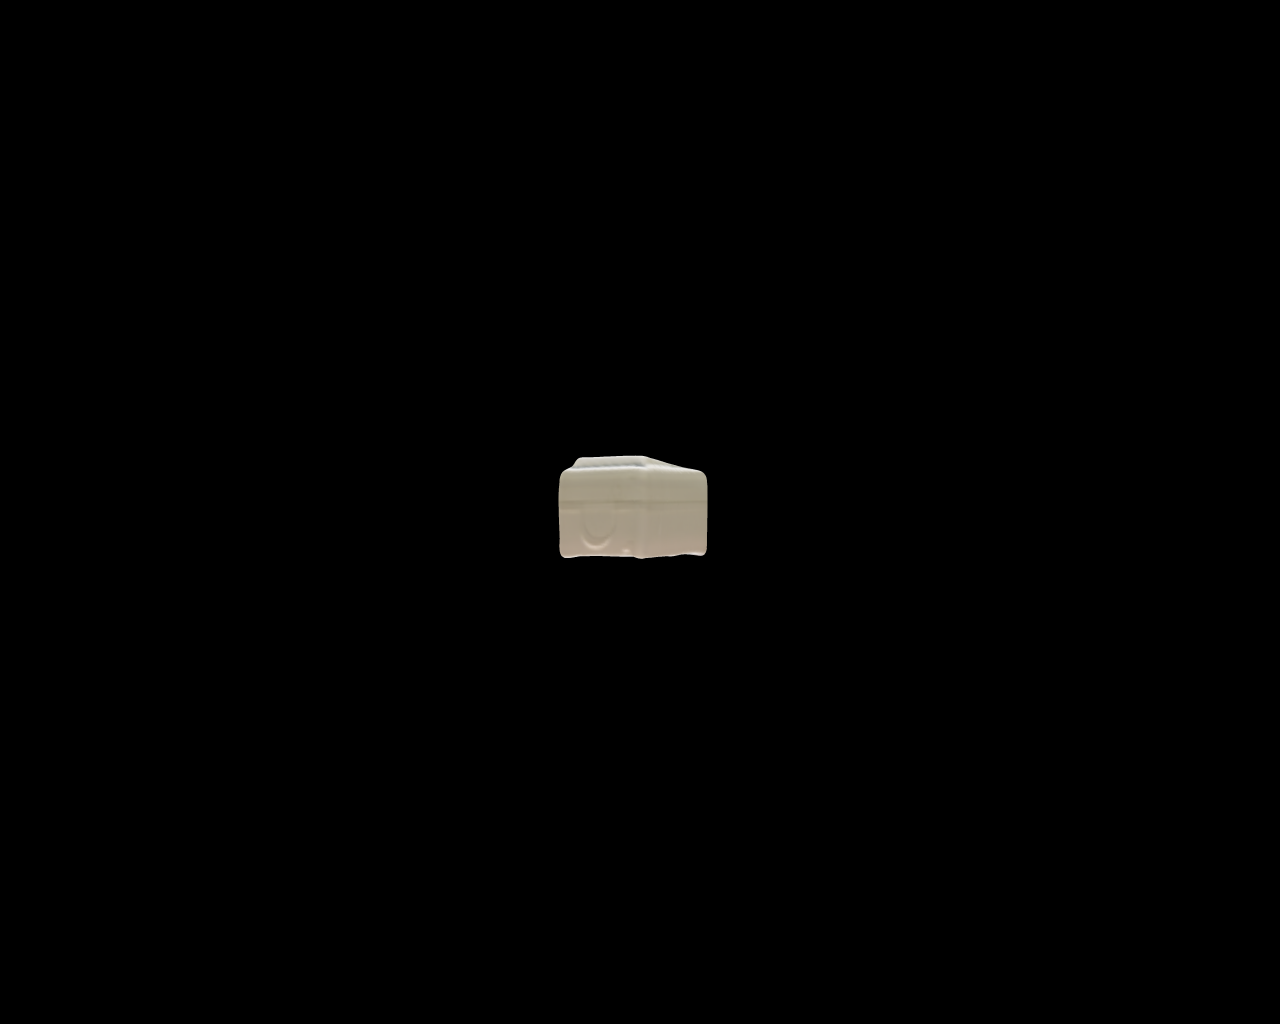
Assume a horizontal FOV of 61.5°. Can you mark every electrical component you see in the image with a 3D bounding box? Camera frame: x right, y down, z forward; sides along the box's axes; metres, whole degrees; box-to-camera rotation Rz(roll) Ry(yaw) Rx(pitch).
[{"bbox_3d":[0.001,-0.003,0.650,0.062,0.061,0.096,0,0,32],"label":"electrical component"}]
